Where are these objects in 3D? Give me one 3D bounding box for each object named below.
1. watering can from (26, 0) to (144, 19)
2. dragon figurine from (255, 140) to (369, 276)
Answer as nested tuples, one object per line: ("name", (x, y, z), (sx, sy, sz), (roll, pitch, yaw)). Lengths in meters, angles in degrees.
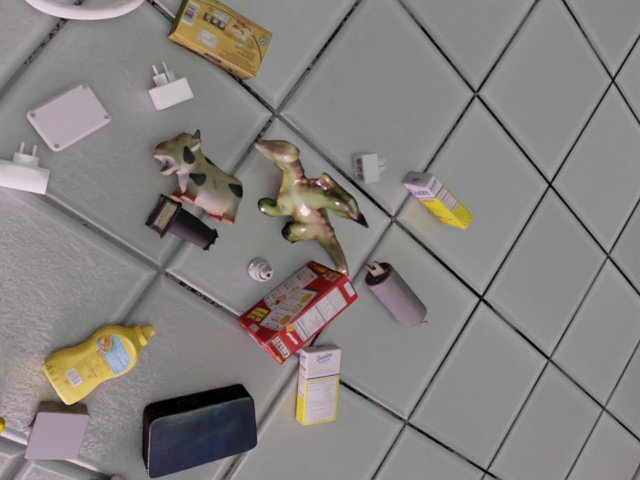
("watering can", (-0.441, -0.468, 0.806), (0.349, 0.104, 0.222), (-8, 101, -28))
("dragon figurine", (0.003, -0.053, 1.043), (0.123, 0.243, 0.405), (-49, 115, -16))
